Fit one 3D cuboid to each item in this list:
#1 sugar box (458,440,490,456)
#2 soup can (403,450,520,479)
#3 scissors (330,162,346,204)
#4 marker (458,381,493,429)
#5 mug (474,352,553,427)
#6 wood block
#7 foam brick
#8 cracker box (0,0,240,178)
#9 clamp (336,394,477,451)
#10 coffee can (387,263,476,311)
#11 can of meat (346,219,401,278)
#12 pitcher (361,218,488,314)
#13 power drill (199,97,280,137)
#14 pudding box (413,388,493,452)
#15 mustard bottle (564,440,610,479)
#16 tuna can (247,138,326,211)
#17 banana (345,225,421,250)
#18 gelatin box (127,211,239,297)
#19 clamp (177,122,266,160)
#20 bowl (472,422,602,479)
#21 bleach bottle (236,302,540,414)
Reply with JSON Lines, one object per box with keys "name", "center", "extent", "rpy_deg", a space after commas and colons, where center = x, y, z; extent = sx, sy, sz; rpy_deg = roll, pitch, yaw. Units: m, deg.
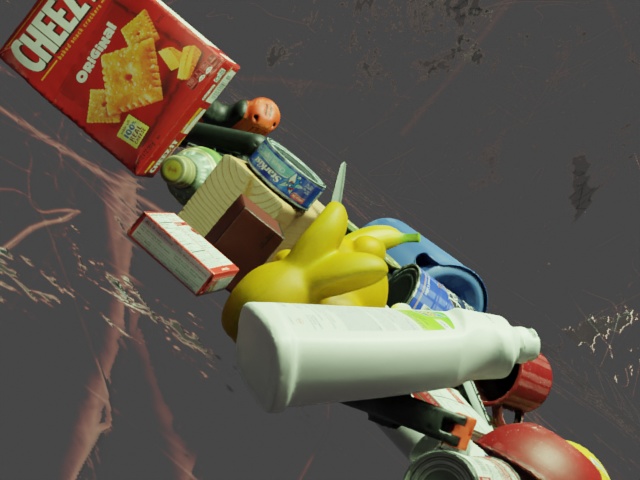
{"name": "sugar box", "center": [0.194, 0.263, 0.977], "extent": [0.176, 0.048, 0.093], "rpy_deg": [41, 9, 2]}
{"name": "soup can", "center": [0.117, 0.206, 0.862], "extent": [0.069, 0.068, 0.102], "rpy_deg": [45, 10, 32]}
{"name": "scissors", "center": [-0.008, 0.001, 1.159], "extent": [0.096, 0.202, 0.016], "rpy_deg": [10, -20, -33]}
{"name": "marker", "center": [0.176, 0.193, 1.193], "extent": [0.121, 0.020, 0.020], "rpy_deg": [68, 13, 7]}
{"name": "mug", "center": [0.227, 0.174, 1.284], "extent": [0.081, 0.093, 0.117], "rpy_deg": [24, 57, -43]}
{"name": "wood block", "center": [-0.062, -0.022, 1.207], "extent": [0.090, 0.091, 0.206], "rpy_deg": [42, 9, 17]}
{"name": "foam brick", "center": [-0.080, 0.005, 1.040], "extent": [0.053, 0.078, 0.051], "rpy_deg": [39, 8, -17]}
{"name": "cracker box", "center": [-0.224, -0.198, 1.184], "extent": [0.214, 0.164, 0.072], "rpy_deg": [40, 7, 5]}
{"name": "clamp", "center": [0.048, 0.135, 0.893], "extent": [0.120, 0.039, 0.172], "rpy_deg": [19, -7, -41]}
{"name": "coffee can", "center": [0.144, 0.111, 1.360], "extent": [0.140, 0.103, 0.103], "rpy_deg": [36, 9, -18]}
{"name": "can of meat", "center": [0.037, 0.033, 1.369], "extent": [0.102, 0.084, 0.057], "rpy_deg": [42, 9, 18]}
{"name": "pitcher", "center": [0.133, 0.065, 1.533], "extent": [0.144, 0.149, 0.243], "rpy_deg": [17, 14, -23]}
{"name": "power drill", "center": [-0.169, -0.155, 1.363], "extent": [0.187, 0.185, 0.057], "rpy_deg": [20, 60, -29]}
{"name": "pudding box", "center": [0.135, 0.190, 1.132], "extent": [0.113, 0.039, 0.090], "rpy_deg": [27, 15, -48]}
{"name": "mustard bottle", "center": [0.332, 0.314, 1.258], "extent": [0.096, 0.058, 0.191], "rpy_deg": [45, 7, -16]}
{"name": "tuna can", "center": [-0.035, -0.071, 1.147], "extent": [0.086, 0.034, 0.086], "rpy_deg": [39, 9, -8]}
{"name": "banana", "center": [0.032, 0.023, 1.277], "extent": [0.070, 0.197, 0.037], "rpy_deg": [5, -61, 49]}
{"name": "gelatin box", "center": [-0.124, 0.012, 0.972], "extent": [0.089, 0.030, 0.073], "rpy_deg": [40, 9, 9]}
{"name": "clamp", "center": [-0.159, -0.129, 1.263], "extent": [0.209, 0.036, 0.165], "rpy_deg": [15, -3, -13]}
{"name": "bowl", "center": [0.225, 0.230, 1.057], "extent": [0.162, 0.055, 0.162], "rpy_deg": [36, -15, 11]}
{"name": "bleach bottle", "center": [0.065, 0.089, 0.853], "extent": [0.250, 0.068, 0.103], "rpy_deg": [1, 17, -21]}
